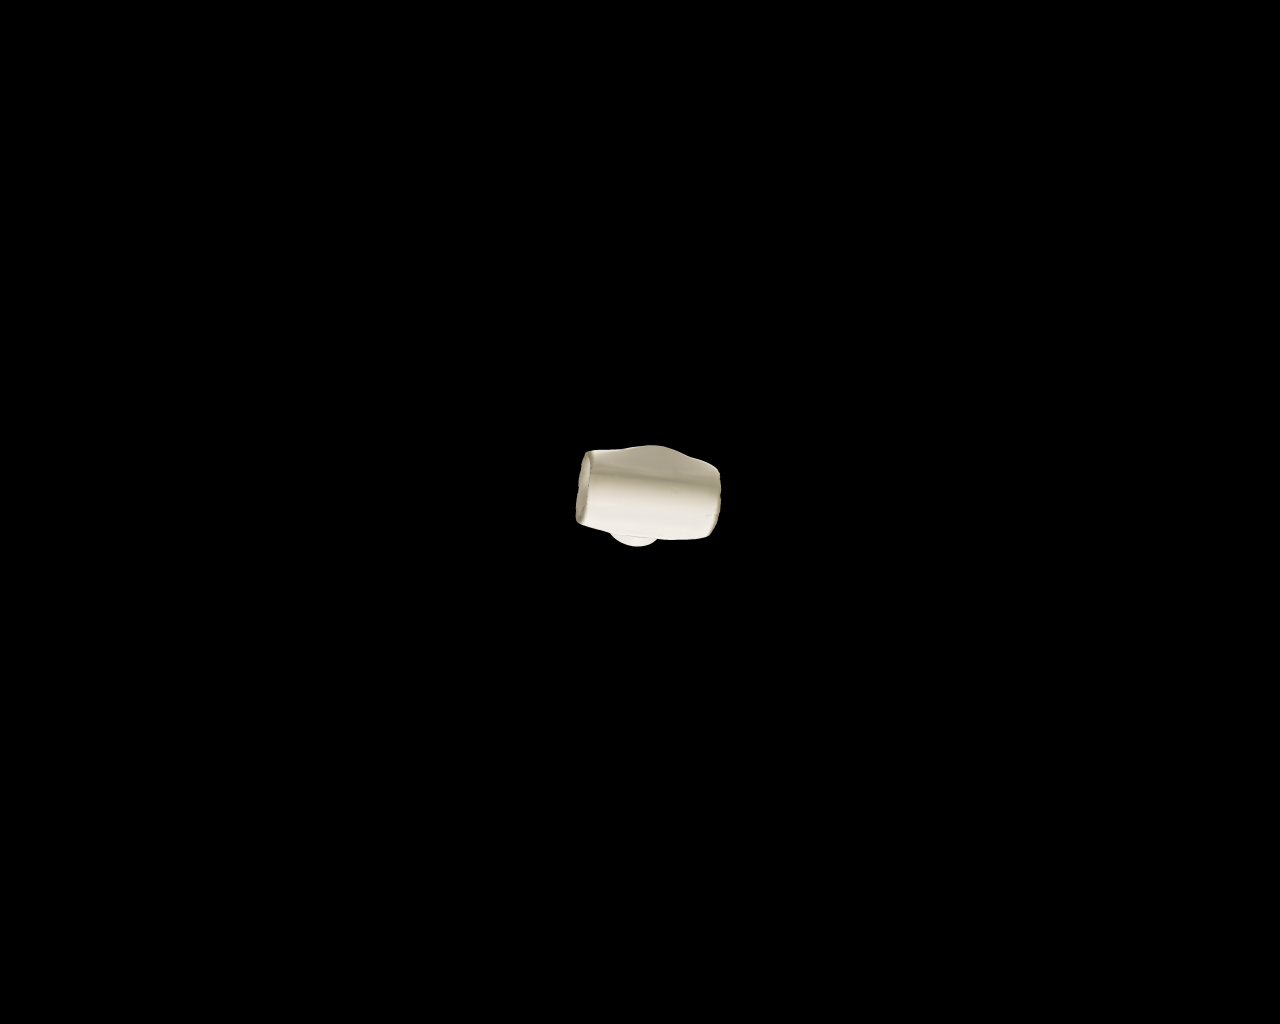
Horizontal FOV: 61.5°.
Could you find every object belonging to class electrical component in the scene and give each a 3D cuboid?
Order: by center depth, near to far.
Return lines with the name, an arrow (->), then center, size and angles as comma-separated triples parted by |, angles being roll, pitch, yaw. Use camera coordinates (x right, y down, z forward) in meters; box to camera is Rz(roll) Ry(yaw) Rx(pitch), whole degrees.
electrical component -> 0.001, -0.003, 0.650 | 0.077, 0.043, 0.079 | 6, -28, -12
